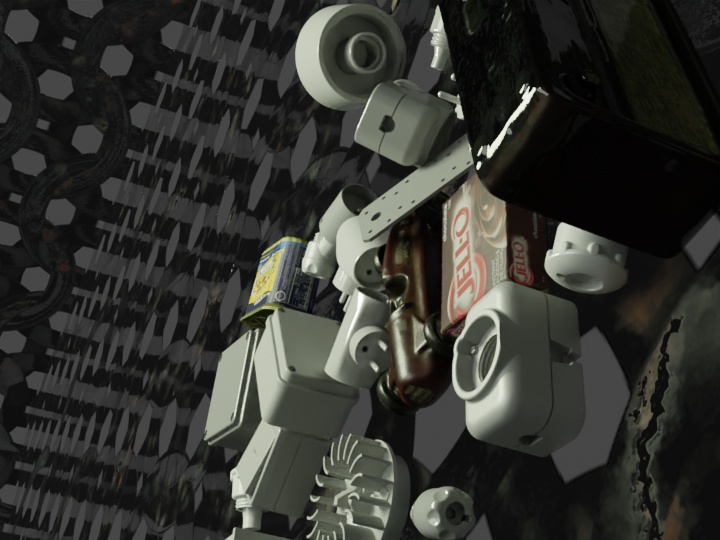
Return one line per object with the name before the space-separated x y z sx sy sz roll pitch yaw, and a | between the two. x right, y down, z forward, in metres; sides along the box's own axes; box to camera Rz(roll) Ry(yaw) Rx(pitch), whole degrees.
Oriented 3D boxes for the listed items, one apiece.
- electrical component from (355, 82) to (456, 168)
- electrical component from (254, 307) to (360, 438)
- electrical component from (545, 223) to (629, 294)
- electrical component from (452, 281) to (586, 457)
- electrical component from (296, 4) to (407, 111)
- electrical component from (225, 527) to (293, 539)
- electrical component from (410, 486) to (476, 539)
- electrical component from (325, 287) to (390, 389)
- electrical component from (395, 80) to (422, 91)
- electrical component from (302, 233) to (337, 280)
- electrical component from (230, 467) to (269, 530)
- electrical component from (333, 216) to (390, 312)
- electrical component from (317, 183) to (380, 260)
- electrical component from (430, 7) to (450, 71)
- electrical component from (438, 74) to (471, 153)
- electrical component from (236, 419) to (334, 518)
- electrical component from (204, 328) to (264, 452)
electrical component | 0.042 -0.122 0.909 0.053 0.059 0.095 -66 -12 17
electrical component | -0.049 0.091 0.979 0.113 0.078 0.057 -107 37 -58
electrical component | 0.138 -0.020 0.634 0.048 0.048 0.062 -32 37 61
electrical component | 0.095 0.058 0.653 0.053 0.059 0.095 -48 31 49
electrical component | -0.004 -0.217 1.088 0.060 0.108 0.108 11 84 64
electrical component | -0.067 0.301 0.806 0.060 0.105 0.186 -46 32 50
electrical component | 0.051 0.163 0.719 0.061 0.035 0.035 150 135 -65
electrical component | 0.008 0.063 0.901 0.077 0.044 0.079 -69 20 9
electrical component | 0.031 -0.152 1.030 0.078 0.040 0.040 -30 46 62
electrical component | -0.037 -0.023 1.108 0.035 0.035 0.061 -9 63 68
electrical component | -0.106 0.226 1.066 0.048 0.048 0.062 141 136 -56
electrical component | 0.000 0.000 0.977 0.079 0.043 0.077 -66 21 17
electrical component | -0.016 -0.044 1.058 0.081 0.043 0.043 -51 29 45
electrical component | 0.079 -0.209 0.962 0.035 0.035 0.061 -143 70 -69
electrical component | 0.095 -0.121 0.782 0.065 0.077 0.047 -51 28 45
electrical component | -0.070 0.168 0.992 0.096 0.061 0.061 -68 20 11
electrical component | -0.118 0.132 1.156 0.109 0.056 0.108 -37 39 58
